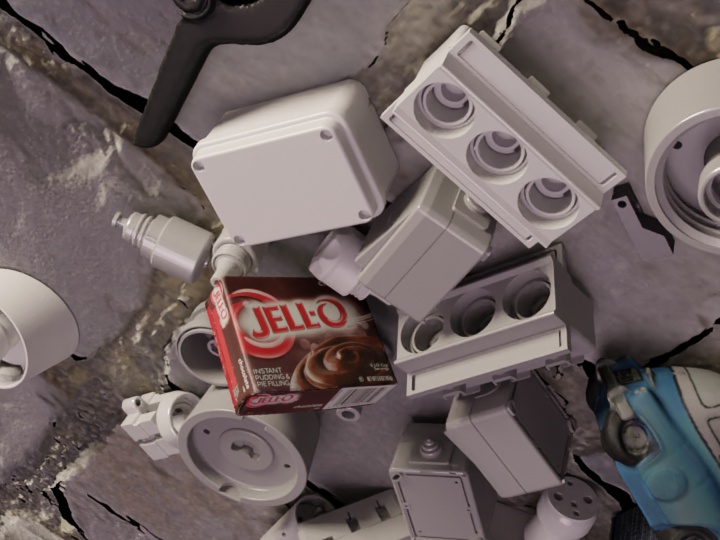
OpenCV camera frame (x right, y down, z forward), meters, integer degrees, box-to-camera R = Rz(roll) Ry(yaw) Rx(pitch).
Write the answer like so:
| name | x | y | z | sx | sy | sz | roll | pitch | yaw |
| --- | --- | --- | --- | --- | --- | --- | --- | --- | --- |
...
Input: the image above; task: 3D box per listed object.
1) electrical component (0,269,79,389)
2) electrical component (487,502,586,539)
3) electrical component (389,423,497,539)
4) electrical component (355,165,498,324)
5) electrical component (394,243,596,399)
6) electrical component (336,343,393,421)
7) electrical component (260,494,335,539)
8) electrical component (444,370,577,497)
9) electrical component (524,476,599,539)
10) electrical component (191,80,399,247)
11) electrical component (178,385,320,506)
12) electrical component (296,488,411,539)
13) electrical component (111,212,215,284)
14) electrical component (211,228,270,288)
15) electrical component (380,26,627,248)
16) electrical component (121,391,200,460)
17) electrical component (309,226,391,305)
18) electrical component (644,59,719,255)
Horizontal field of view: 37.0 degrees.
| name | x | y | z | sx | sy | sz | roll | pitch | yaw |
| --- | --- | --- | --- | --- | --- | --- | --- | --- | --- |
| electrical component | -0.291 | 0.047 | 0.887 | 0.099 | 0.064 | 0.099 | 13 | 121 | 23 |
| electrical component | 0.119 | 0.241 | 0.876 | 0.113 | 0.057 | 0.078 | 20 | 131 | 4 |
| electrical component | 0.065 | 0.157 | 0.826 | 0.062 | 0.061 | 0.096 | -2 | 126 | 22 |
| electrical component | 0.046 | -0.025 | 0.687 | 0.061 | 0.061 | 0.096 | 34 | 131 | -7 |
| electrical component | 0.091 | 0.041 | 0.721 | 0.121 | 0.078 | 0.063 | -21 | 139 | 33 |
| electrical component | -0.003 | 0.081 | 0.789 | 0.048 | 0.062 | 0.048 | 7 | 138 | 7 |
| electrical component | -0.040 | 0.244 | 0.948 | 0.079 | 0.043 | 0.077 | 33 | 131 | -7 |
| electrical component | 0.111 | 0.118 | 0.778 | 0.061 | 0.061 | 0.096 | -22 | 116 | 33 |
| electrical component | 0.156 | 0.192 | 0.832 | 0.045 | 0.045 | 0.055 | 19 | 131 | 5 |
| electrical component | -0.041 | -0.066 | 0.691 | 0.113 | 0.057 | 0.078 | -10 | 123 | 27 |
| electrical component | -0.084 | 0.130 | 0.862 | 0.108 | 0.060 | 0.108 | 10 | 130 | 13 |
| electrical component | 0.008 | 0.271 | 0.913 | 0.089 | 0.061 | 0.150 | -18 | 127 | -12 |
| electrical component | -0.141 | -0.021 | 0.776 | 0.078 | 0.040 | 0.040 | 25 | 132 | 0 |
| electrical component | -0.087 | -0.009 | 0.751 | 0.035 | 0.061 | 0.035 | 11 | 130 | 13 |
| electrical component | 0.085 | -0.080 | 0.628 | 0.121 | 0.063 | 0.079 | 40 | 130 | -12 |
| electrical component | -0.160 | 0.128 | 0.900 | 0.055 | 0.048 | 0.066 | -18 | 119 | 40 |
| electrical component | 0.000 | 0.000 | 0.738 | 0.062 | 0.043 | 0.043 | 35 | 131 | -10 |
| electrical component | 0.211 | -0.057 | 0.600 | 0.108 | 0.060 | 0.108 | 11 | 130 | 13 |
